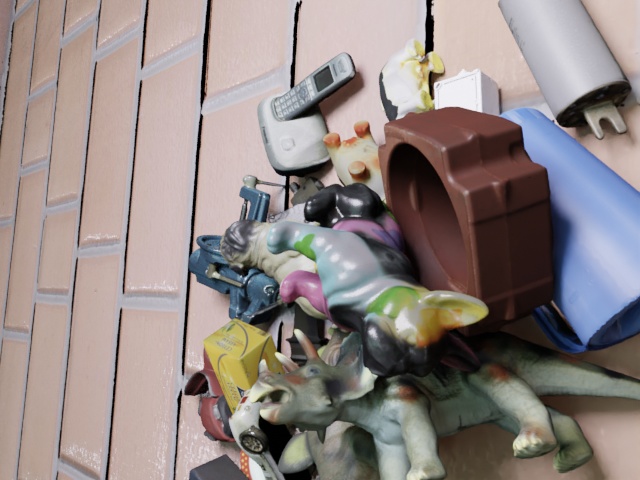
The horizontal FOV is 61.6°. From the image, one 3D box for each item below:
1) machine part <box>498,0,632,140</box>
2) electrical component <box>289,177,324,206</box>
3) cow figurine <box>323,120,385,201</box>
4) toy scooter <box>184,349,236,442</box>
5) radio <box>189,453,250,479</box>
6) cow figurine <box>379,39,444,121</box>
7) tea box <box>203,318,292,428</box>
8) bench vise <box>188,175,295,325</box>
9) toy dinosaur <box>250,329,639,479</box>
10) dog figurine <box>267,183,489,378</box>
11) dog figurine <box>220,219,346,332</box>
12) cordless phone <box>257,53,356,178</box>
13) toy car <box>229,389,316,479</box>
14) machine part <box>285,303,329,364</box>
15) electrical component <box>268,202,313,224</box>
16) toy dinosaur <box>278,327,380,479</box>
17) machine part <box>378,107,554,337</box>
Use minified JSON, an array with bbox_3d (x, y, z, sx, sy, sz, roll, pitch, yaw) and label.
[{"bbox_3d":[0.263,-0.212,0.588,0.079,0.079,0.243,-32,64,36],"label":"machine part"},{"bbox_3d":[-0.017,-0.070,0.873,0.063,0.021,0.094,-50,52,27],"label":"electrical component"},{"bbox_3d":[0.080,-0.065,0.724,0.085,0.127,0.195,-28,41,-3],"label":"cow figurine"},{"bbox_3d":[-0.190,0.276,0.951,0.135,0.075,0.184,-40,56,33],"label":"toy scooter"},{"bbox_3d":[-0.124,0.462,0.844,0.230,0.073,0.131,27,116,44],"label":"radio"},{"bbox_3d":[0.121,-0.172,0.724,0.098,0.068,0.167,-23,65,46],"label":"cow figurine"},{"bbox_3d":[-0.104,0.215,0.826,0.098,0.068,0.169,11,125,46],"label":"tea box"},{"bbox_3d":[-0.122,0.015,0.898,0.224,0.129,0.240,22,103,41],"label":"bench vise"},{"bbox_3d":[0.138,0.150,0.550,0.131,0.405,0.192,87,170,-50],"label":"toy dinosaur"},{"bbox_3d":[0.068,0.039,0.526,0.219,0.191,0.108,24,135,30],"label":"dog figurine"},{"bbox_3d":[-0.044,0.045,0.725,0.191,0.121,0.172,-14,70,31],"label":"dog figurine"},{"bbox_3d":[-0.005,-0.192,0.842,0.184,0.088,0.146,-30,63,32],"label":"cordless phone"},{"bbox_3d":[-0.062,0.300,0.760,0.056,0.073,0.201,-12,115,27],"label":"toy car"},{"bbox_3d":[-0.020,0.125,0.836,0.084,0.039,0.138,-5,81,48],"label":"machine part"},{"bbox_3d":[-0.002,-0.002,0.796,0.134,0.058,0.115,-20,71,14],"label":"electrical component"},{"bbox_3d":[0.042,0.265,0.673,0.198,0.105,0.471,-37,42,34],"label":"toy dinosaur"},{"bbox_3d":[0.140,-0.024,0.539,0.202,0.087,0.200,-125,20,-65],"label":"machine part"}]
